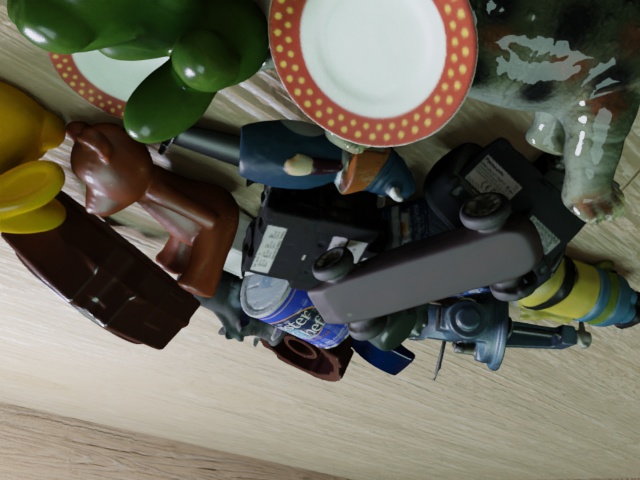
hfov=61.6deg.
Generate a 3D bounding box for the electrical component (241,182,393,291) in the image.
[{"bbox_3d":[-0.001,-0.002,0.519,0.134,0.058,0.114,13,141,-16],"label":"electrical component"}]

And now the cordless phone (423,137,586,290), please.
[{"bbox_3d":[0.168,-0.029,0.550,0.146,0.089,0.184,43,-175,-1],"label":"cordless phone"}]

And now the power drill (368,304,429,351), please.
[{"bbox_3d":[0.042,0.051,0.673,0.232,0.086,0.207,38,180,36],"label":"power drill"}]

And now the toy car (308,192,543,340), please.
[{"bbox_3d":[0.086,0.026,0.464,0.202,0.053,0.089,-20,119,24],"label":"toy car"}]

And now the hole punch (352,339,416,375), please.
[{"bbox_3d":[0.101,0.163,0.895,0.116,0.092,0.142,13,154,-3],"label":"hole punch"}]

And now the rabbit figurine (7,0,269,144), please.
[{"bbox_3d":[-0.098,-0.151,0.353,0.170,0.159,0.121,13,143,-41],"label":"rabbit figurine"}]

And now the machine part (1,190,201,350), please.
[{"bbox_3d":[-0.257,0.037,0.644,0.202,0.087,0.200,36,169,22],"label":"machine part"}]

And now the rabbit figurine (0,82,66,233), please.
[{"bbox_3d":[-0.328,-0.058,0.515,0.162,0.173,0.122,20,144,-14],"label":"rabbit figurine"}]

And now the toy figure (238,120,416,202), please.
[{"bbox_3d":[0.009,-0.064,0.450,0.154,0.064,0.057,6,138,-10],"label":"toy figure"}]

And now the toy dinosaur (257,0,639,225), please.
[{"bbox_3d":[0.117,-0.136,0.352,0.405,0.131,0.192,13,134,8],"label":"toy dinosaur"}]

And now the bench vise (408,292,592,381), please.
[{"bbox_3d":[0.252,0.130,0.772,0.241,0.129,0.223,5,157,7],"label":"bench vise"}]

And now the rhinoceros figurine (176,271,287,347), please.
[{"bbox_3d":[-0.123,0.089,0.788,0.073,0.112,0.190,-25,129,39],"label":"rhinoceros figurine"}]

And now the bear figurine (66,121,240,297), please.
[{"bbox_3d":[-0.185,-0.035,0.569,0.195,0.132,0.120,25,180,-40],"label":"bear figurine"}]

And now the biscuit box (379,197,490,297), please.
[{"bbox_3d":[0.139,0.016,0.618,0.059,0.063,0.202,-13,156,33],"label":"biscuit box"}]

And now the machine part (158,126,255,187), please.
[{"bbox_3d":[-0.091,-0.089,0.547,0.139,0.039,0.084,14,158,-16],"label":"machine part"}]

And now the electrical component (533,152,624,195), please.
[{"bbox_3d":[0.245,-0.050,0.533,0.078,0.045,0.102,15,149,-17],"label":"electrical component"}]

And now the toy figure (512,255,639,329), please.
[{"bbox_3d":[0.323,0.060,0.677,0.180,0.082,0.089,16,138,-6],"label":"toy figure"}]

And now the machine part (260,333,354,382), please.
[{"bbox_3d":[-0.026,0.169,0.912,0.179,0.056,0.179,22,149,14],"label":"machine part"}]
